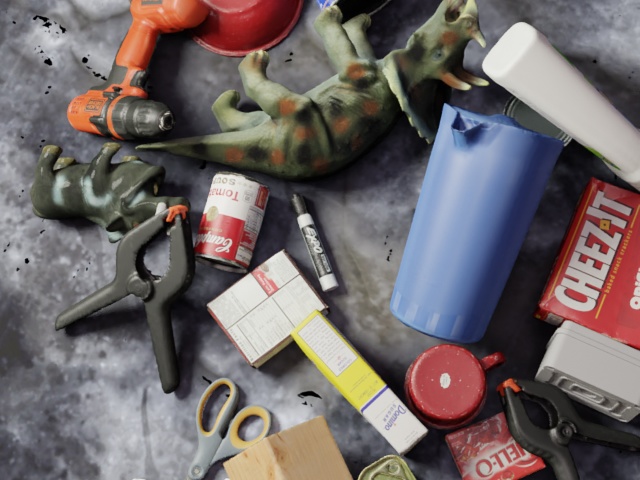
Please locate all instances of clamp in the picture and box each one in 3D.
[{"bbox_3d":[-0.191,0.061,1.204,0.164,0.036,0.210,34,106,7],"label":"clamp"},{"bbox_3d":[0.267,0.206,1.146,0.120,0.039,0.171,-36,84,-28],"label":"clamp"}]

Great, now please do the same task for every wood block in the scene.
[{"bbox_3d":[-0.007,0.304,1.121,0.090,0.090,0.206,-14,72,-43],"label":"wood block"}]

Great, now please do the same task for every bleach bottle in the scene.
[{"bbox_3d":[0.292,-0.127,1.144,0.250,0.102,0.068,37,103,-14],"label":"bleach bottle"}]

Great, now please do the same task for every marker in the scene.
[{"bbox_3d":[-0.008,0.002,1.238,0.020,0.020,0.121,-21,77,0],"label":"marker"}]

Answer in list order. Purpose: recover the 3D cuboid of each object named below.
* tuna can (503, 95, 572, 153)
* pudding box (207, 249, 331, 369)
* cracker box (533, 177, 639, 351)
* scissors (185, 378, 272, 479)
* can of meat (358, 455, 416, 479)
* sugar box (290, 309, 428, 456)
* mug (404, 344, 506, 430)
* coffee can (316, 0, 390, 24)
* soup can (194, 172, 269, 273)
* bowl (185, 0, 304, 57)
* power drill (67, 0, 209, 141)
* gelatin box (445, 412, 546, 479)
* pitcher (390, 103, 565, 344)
[{"bbox_3d":[0.254,-0.136,1.238,0.086,0.034,0.086,-1,78,5],"label":"tuna can"},{"bbox_3d":[-0.058,0.078,1.217,0.113,0.039,0.090,-37,78,-2],"label":"pudding box"},{"bbox_3d":[0.365,0.046,1.169,0.214,0.072,0.164,22,79,10],"label":"cracker box"},{"bbox_3d":[-0.116,0.257,1.194,0.096,0.016,0.201,13,80,8],"label":"scissors"},{"bbox_3d":[0.086,0.282,1.136,0.057,0.084,0.102,-32,77,-3],"label":"can of meat"},{"bbox_3d":[0.044,0.157,1.162,0.048,0.093,0.176,-40,77,-3],"label":"sugar box"},{"bbox_3d":[0.149,0.153,1.160,0.117,0.081,0.093,-24,77,-1],"label":"mug"},{"bbox_3d":[0.021,-0.341,1.268,0.103,0.103,0.140,-28,77,-2],"label":"coffee can"},{"bbox_3d":[-0.102,-0.019,1.226,0.068,0.068,0.102,14,79,8],"label":"soup can"},{"bbox_3d":[-0.101,-0.308,1.296,0.162,0.055,0.162,-1,78,5],"label":"bowl"},{"bbox_3d":[-0.202,-0.202,1.243,0.185,0.057,0.187,11,71,44],"label":"power drill"},{"bbox_3d":[0.191,0.231,1.165,0.089,0.030,0.073,-23,77,0],"label":"gelatin box"},{"bbox_3d":[0.168,-0.017,1.154,0.149,0.145,0.243,16,101,-8],"label":"pitcher"}]
